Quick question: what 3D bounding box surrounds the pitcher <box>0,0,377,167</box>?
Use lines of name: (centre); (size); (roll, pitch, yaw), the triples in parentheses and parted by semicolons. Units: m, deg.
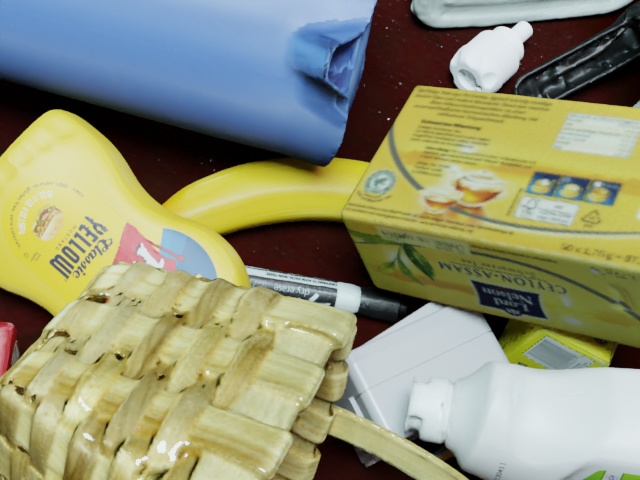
pitcher: (-0.095, -0.129, 0.567); (0.242, 0.149, 0.145); (12, 64, -9)

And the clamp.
clamp: (0.201, -0.130, 0.675); (0.171, 0.120, 0.039); (-36, 110, -42)

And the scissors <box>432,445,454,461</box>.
scissors: (0.130, 0.110, 0.598); (0.096, 0.016, 0.201); (39, 67, 5)

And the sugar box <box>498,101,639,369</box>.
sugar box: (0.159, 0.001, 0.604); (0.048, 0.093, 0.176); (29, 66, -1)

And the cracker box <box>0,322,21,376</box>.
cracker box: (-0.235, 0.139, 0.486); (0.164, 0.072, 0.213); (6, 69, -8)

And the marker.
marker: (-0.010, 0.029, 0.600); (0.121, 0.020, 0.020); (9, 68, -8)

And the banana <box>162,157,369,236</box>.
banana: (0.002, -0.016, 0.610); (0.197, 0.037, 0.069); (10, 67, -7)

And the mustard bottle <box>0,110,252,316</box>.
mustard bottle: (-0.093, 0.026, 0.558); (0.191, 0.058, 0.096); (40, 92, 4)

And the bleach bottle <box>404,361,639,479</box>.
bleach bottle: (0.165, 0.096, 0.488); (0.251, 0.102, 0.068); (10, 56, 7)
